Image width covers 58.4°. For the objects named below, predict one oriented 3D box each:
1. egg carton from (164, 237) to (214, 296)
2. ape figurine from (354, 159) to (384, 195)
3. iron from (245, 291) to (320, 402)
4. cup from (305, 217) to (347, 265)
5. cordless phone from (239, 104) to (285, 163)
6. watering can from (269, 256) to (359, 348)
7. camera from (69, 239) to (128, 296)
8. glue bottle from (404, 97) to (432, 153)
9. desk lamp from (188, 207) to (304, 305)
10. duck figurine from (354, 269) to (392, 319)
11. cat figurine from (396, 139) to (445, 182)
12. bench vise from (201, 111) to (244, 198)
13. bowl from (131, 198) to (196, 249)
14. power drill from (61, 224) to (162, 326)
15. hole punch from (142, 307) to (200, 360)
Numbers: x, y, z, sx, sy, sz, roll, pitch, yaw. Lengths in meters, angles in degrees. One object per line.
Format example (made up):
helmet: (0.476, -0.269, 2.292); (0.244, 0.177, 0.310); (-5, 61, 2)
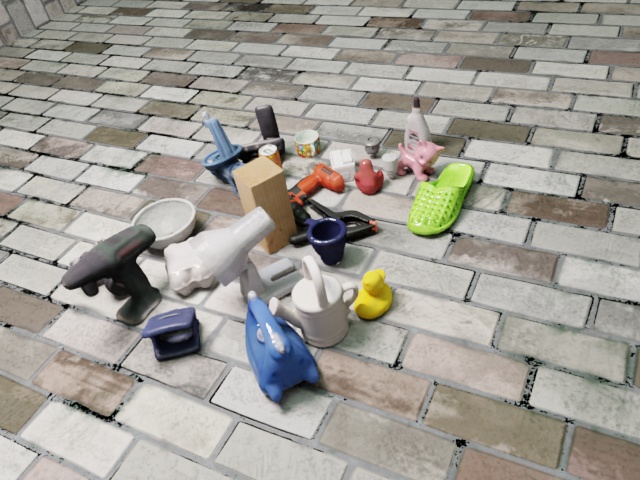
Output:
egg carton: (-0.308, 0.059, 1.345); (0.107, 0.069, 0.150); (-20, 42, -9)
ape figurine: (0.124, -0.171, 1.489); (0.077, 0.092, 0.076); (5, 44, 18)
iron: (-0.101, 0.178, 1.113); (0.119, 0.142, 0.257); (-24, 43, -14)
cup: (0.012, 0.005, 1.316); (0.092, 0.095, 0.117); (-36, 47, -26)
cordless phone: (-0.180, -0.301, 1.629); (0.147, 0.185, 0.094); (-12, 41, -1)
watering can: (-0.011, 0.118, 1.120); (0.173, 0.194, 0.100); (-34, 46, -23)
camera: (-0.504, 0.071, 1.351); (0.143, 0.101, 0.136); (-28, 44, -18)
glue bottle: (0.263, -0.309, 1.550); (0.077, 0.173, 0.037); (24, 53, 34)
desk lamp: (-0.155, 0.040, 1.223); (0.203, 0.214, 0.117); (-28, 44, -18)
duck figurine: (0.107, 0.106, 1.189); (0.077, 0.086, 0.105); (19, 49, 30)
cat figurine: (0.259, -0.220, 1.494); (0.127, 0.118, 0.067); (20, 50, 31)
bench vise: (-0.241, -0.236, 1.545); (0.206, 0.220, 0.122); (16, 48, 28)
bowl: (-0.388, -0.030, 1.457); (0.167, 0.075, 0.167); (-6, 42, 6)
power drill: (-0.430, 0.083, 1.240); (0.075, 0.209, 0.230); (13, 47, 25)
hole punch: (-0.311, 0.181, 1.193); (0.108, 0.091, 0.101); (-14, 41, -3)
